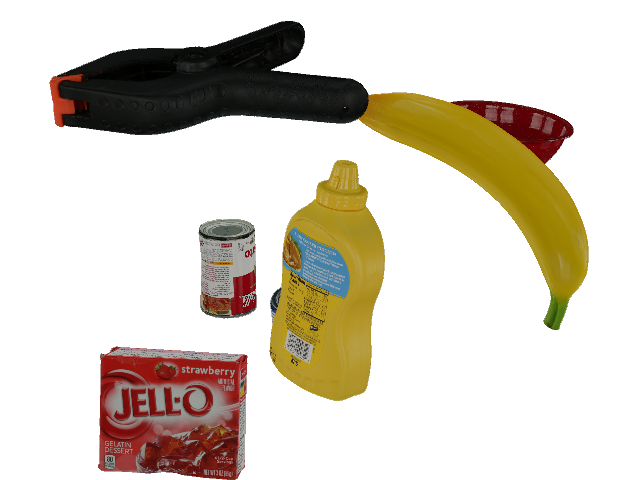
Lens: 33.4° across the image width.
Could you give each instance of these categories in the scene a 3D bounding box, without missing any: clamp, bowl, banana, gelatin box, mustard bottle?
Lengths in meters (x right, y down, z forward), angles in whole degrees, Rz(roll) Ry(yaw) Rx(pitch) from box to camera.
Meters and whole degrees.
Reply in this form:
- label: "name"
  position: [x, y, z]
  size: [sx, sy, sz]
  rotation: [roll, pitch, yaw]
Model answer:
- label: "clamp"
  position: [-0.067, -0.095, 0.616]
  size: [0.171, 0.039, 0.120]
  rotation: [-3, 25, -11]
- label: "bowl"
  position: [0.211, -0.117, 1.251]
  size: [0.162, 0.055, 0.162]
  rotation: [5, 23, -2]
- label: "banana"
  position: [0.108, -0.035, 0.681]
  size: [0.070, 0.198, 0.037]
  rotation: [-42, -5, 11]
- label: "gelatin box"
  position: [-0.091, 0.105, 0.655]
  size: [0.089, 0.073, 0.030]
  rotation: [3, 5, 8]
- label: "mustard bottle"
  position: [0.008, 0.028, 0.873]
  size: [0.058, 0.192, 0.096]
  rotation: [-11, 28, -39]

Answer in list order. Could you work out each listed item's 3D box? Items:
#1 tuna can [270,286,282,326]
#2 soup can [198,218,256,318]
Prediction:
- label: "tuna can"
  position: [-0.008, 0.071, 1.078]
  size: [0.086, 0.034, 0.086]
  rotation: [-4, 23, 2]
- label: "soup can"
  position: [-0.111, 0.032, 1.268]
  size: [0.068, 0.102, 0.068]
  rotation: [0, 21, 0]
